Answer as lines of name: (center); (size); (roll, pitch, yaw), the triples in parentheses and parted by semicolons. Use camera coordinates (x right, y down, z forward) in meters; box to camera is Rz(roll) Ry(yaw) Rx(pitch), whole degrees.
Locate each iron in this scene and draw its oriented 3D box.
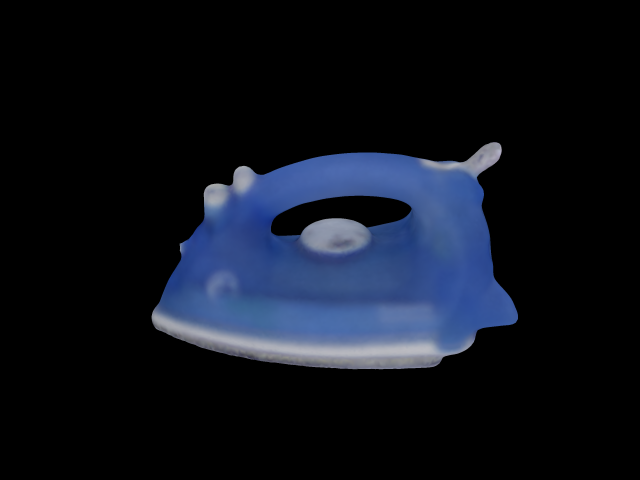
iron: (0.004, 0.001, 0.400); (0.258, 0.141, 0.118); (-1, 28, -2)
